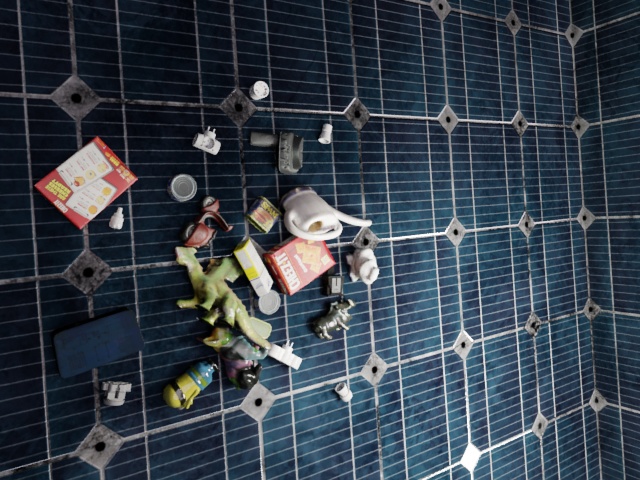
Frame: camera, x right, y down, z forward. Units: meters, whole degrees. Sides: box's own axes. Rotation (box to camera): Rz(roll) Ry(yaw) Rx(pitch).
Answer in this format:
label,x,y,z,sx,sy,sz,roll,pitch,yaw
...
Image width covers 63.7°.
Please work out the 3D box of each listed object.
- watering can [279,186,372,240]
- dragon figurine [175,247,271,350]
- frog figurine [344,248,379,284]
label,x,y,z,sx,sy,sz,roll,pitch,yaw
watering can,0.005,-0.090,1.796,0.350,0.102,0.228,-11,51,-40
dragon figurine,-0.294,0.156,1.622,0.407,0.120,0.248,34,51,-18
frog figurine,0.177,0.097,1.911,0.123,0.159,0.138,2,88,-34
